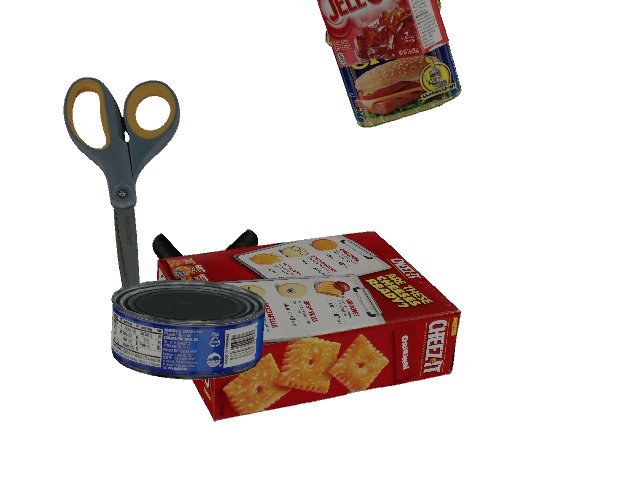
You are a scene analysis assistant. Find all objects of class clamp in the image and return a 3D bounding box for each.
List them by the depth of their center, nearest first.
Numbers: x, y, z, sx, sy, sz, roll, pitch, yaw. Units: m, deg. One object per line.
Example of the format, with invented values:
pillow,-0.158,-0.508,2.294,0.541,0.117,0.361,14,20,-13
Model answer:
clamp,-0.122,0.041,1.174,0.120,0.039,0.171,-13,40,-2

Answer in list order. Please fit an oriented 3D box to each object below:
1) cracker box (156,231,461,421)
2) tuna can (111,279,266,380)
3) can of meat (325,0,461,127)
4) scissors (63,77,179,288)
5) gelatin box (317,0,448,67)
cracker box,-0.015,0.066,0.907,0.213,0.072,0.164,-7,28,-23
tuna can,-0.074,0.049,0.597,0.086,0.034,0.086,4,12,-1
can of meat,0.065,-0.154,0.925,0.102,0.084,0.057,-16,27,9
scissors,-0.130,-0.044,0.792,0.096,0.202,0.016,-21,-23,-14
gelatin box,0.036,-0.157,0.707,0.030,0.073,0.089,-32,21,-32
